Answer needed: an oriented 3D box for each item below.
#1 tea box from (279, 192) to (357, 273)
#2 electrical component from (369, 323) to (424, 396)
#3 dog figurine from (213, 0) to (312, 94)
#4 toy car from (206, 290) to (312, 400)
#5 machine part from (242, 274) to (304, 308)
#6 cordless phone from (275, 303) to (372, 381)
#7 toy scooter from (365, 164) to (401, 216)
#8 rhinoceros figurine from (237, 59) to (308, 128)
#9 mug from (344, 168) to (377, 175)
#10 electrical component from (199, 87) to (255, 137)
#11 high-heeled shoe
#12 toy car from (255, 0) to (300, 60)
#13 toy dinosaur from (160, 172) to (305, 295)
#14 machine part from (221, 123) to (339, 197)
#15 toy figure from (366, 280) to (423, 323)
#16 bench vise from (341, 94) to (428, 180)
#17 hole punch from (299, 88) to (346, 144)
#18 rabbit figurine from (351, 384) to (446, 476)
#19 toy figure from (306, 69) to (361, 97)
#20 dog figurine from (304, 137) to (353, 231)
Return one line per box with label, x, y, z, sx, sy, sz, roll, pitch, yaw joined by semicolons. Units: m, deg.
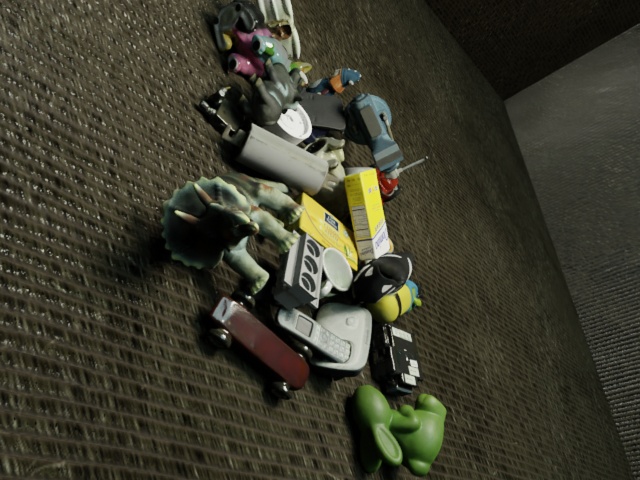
tea box;-0.002;-0.003;1.060;0.169;0.068;0.098;35;41;-34
electrical component;0.155;0.248;1.102;0.114;0.058;0.134;27;46;-40
dog figurine;-0.114;-0.406;1.179;0.219;0.108;0.191;3;60;-59
toy car;-0.093;0.161;0.822;0.202;0.053;0.089;44;56;-23
machine part;-0.078;0.080;0.921;0.138;0.039;0.084;10;66;-54
cordless phone;0.000;0.148;0.942;0.184;0.089;0.147;38;39;-21
toy scooter;0.134;-0.140;1.354;0.135;0.075;0.184;53;38;-12
rhinoceros figurine;-0.084;-0.292;1.056;0.112;0.073;0.190;41;41;-16
mug;0.080;-0.112;1.247;0.109;0.081;0.107;-3;90;-21
electrical component;-0.173;-0.241;1.019;0.102;0.045;0.078;46;34;-23
high-heeled shoe;0.141;0.054;1.055;0.086;0.145;0.249;45;49;9
toy car;-0.092;-0.484;1.198;0.201;0.074;0.056;73;9;-59
toy dinosaur;-0.133;-0.050;0.858;0.192;0.131;0.405;38;16;-15
machine part;-0.073;-0.149;1.020;0.243;0.079;0.079;23;46;-22
toy figure;0.169;0.131;1.190;0.180;0.082;0.089;2;64;-57
bench vise;0.130;-0.262;1.308;0.223;0.129;0.241;48;10;-24
hole punch;-0.012;-0.276;1.256;0.116;0.092;0.142;9;57;-19
rabbit figurine;0.121;0.339;0.965;0.170;0.121;0.159;34;45;-9
toy figure;0.027;-0.371;1.298;0.057;0.154;0.064;31;45;-44
dog figurine;0.034;-0.116;1.189;0.190;0.121;0.172;56;33;-36
